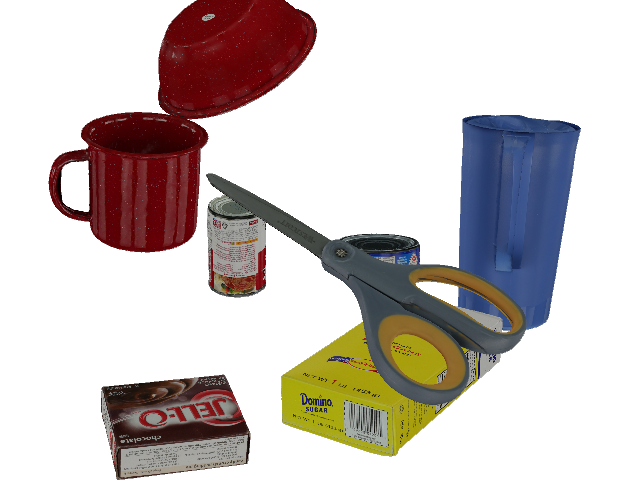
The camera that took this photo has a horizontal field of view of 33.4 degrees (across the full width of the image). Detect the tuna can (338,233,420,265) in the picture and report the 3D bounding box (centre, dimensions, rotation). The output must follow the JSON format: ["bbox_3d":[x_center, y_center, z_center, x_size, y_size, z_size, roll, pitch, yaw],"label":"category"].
[{"bbox_3d":[0.057,0.017,1.067,0.086,0.034,0.086,0,12,0],"label":"tuna can"}]

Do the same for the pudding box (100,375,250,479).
[{"bbox_3d":[-0.124,0.156,0.902,0.113,0.039,0.090,-5,26,-17],"label":"pudding box"}]

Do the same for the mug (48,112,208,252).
[{"bbox_3d":[-0.144,-0.042,0.799,0.117,0.081,0.093,-6,28,-22],"label":"mug"}]

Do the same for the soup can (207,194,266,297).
[{"bbox_3d":[-0.096,0.005,1.230,0.068,0.102,0.068,1,26,-1],"label":"soup can"}]

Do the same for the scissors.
[{"bbox_3d":[0.011,0.026,0.580,0.202,0.096,0.016,20,-40,10],"label":"scissors"}]

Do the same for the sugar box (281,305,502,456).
[{"bbox_3d":[0.058,0.094,0.794,0.093,0.048,0.175,12,26,30],"label":"sugar box"}]

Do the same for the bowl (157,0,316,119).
[{"bbox_3d":[-0.088,-0.182,0.965,0.162,0.162,0.055,0,-44,34],"label":"bowl"}]

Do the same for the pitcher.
[{"bbox_3d":[0.220,-0.021,1.235,0.149,0.243,0.145,-6,17,-32],"label":"pitcher"}]
